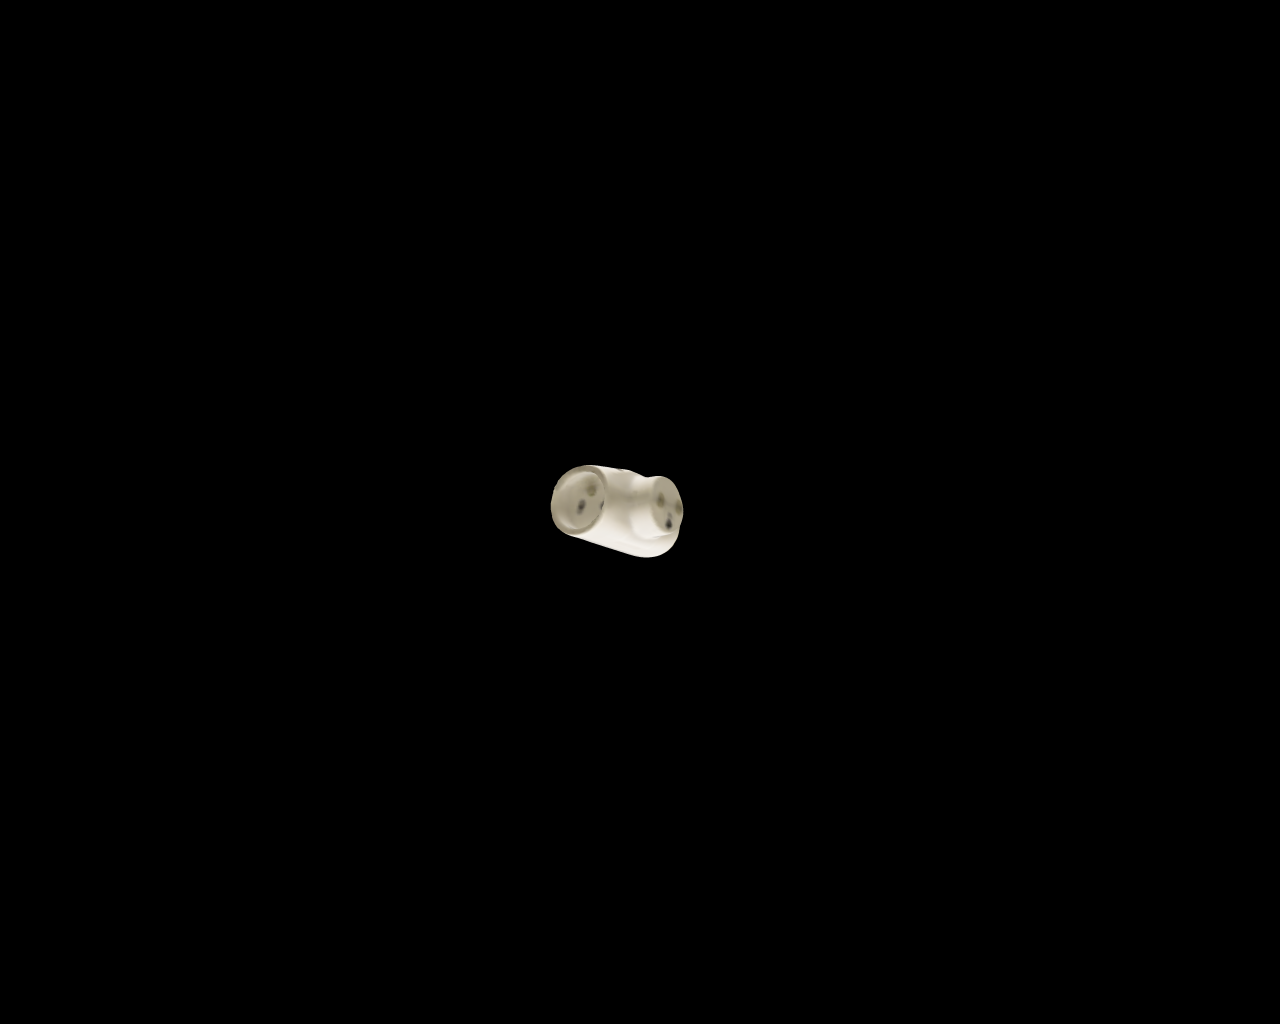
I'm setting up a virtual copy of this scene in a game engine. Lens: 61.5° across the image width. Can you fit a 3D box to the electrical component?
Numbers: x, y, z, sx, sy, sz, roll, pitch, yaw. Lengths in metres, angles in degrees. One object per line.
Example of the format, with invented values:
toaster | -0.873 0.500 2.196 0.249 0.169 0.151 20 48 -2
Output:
electrical component | 0.001 -0.003 0.650 0.079 0.043 0.077 -11 -19 34
